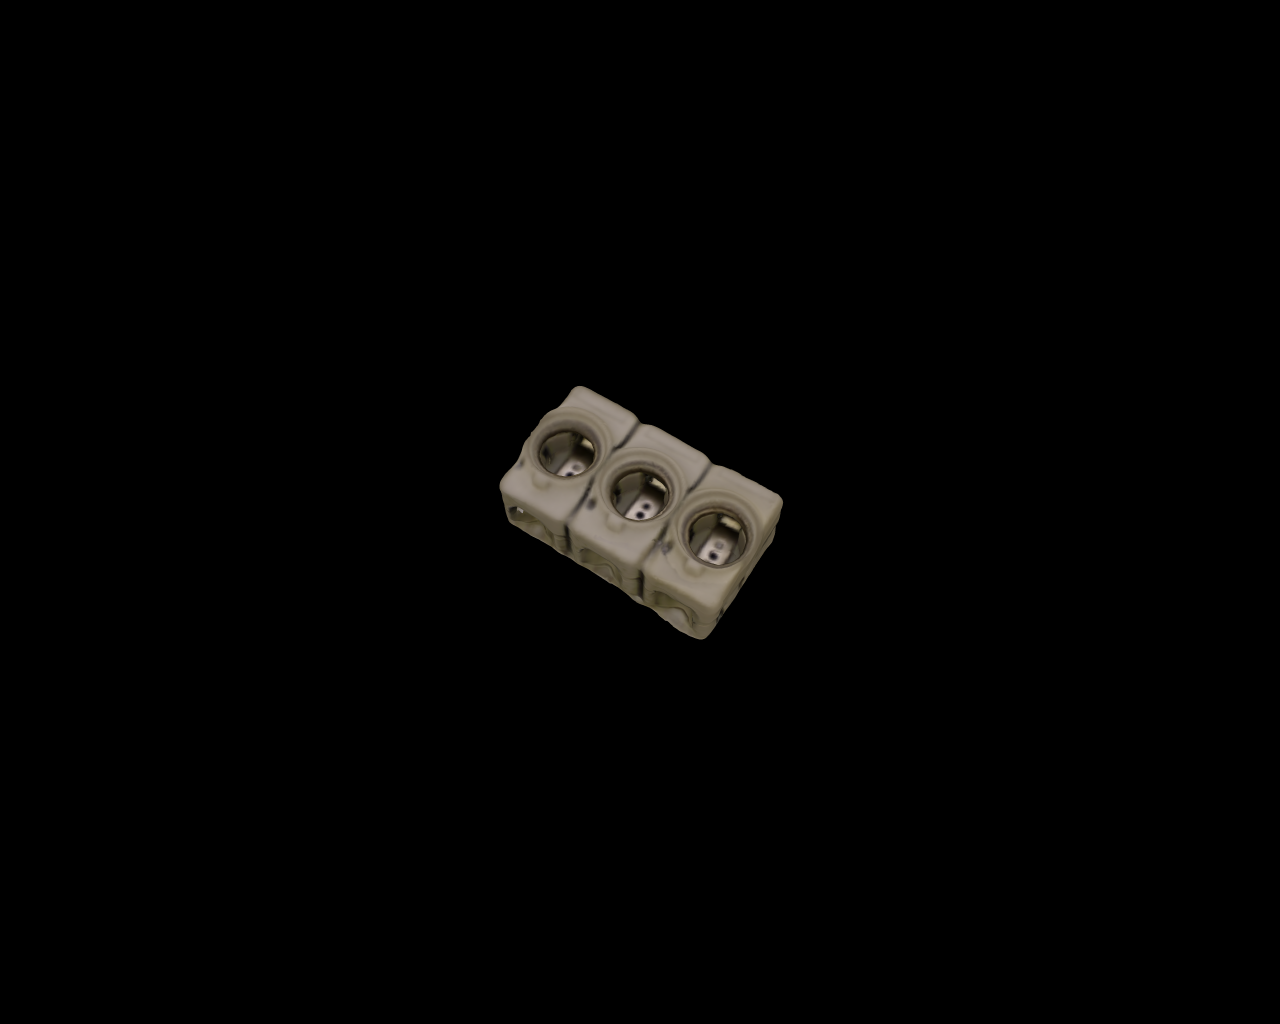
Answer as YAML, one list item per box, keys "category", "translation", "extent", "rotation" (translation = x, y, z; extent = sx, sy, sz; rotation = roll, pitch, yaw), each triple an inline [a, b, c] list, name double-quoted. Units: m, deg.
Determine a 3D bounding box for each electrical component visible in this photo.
- category: "electrical component"
  translation: [0.001, -0.003, 0.650]
  extent: [0.150, 0.090, 0.061]
  rotation: [30, -23, 14]
